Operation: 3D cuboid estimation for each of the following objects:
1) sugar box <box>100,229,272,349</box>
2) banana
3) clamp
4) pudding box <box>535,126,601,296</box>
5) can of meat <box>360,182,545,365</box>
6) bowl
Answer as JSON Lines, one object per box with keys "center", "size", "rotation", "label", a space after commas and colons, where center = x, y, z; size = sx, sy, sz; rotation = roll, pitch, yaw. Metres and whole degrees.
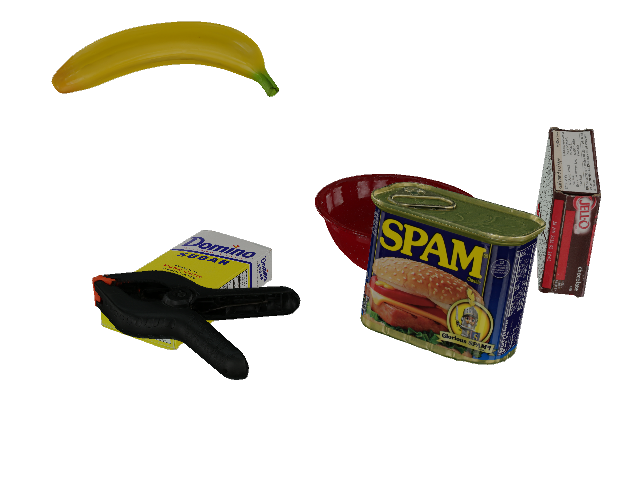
{"center": [-0.134, 0.046, 1.098], "size": [0.093, 0.048, 0.176], "rotation": [16, 32, 26], "label": "sugar box"}
{"center": [-0.136, -0.163, 0.944], "size": [0.197, 0.069, 0.037], "rotation": [-1, -33, -4], "label": "banana"}
{"center": [-0.104, 0.055, 0.883], "size": [0.172, 0.039, 0.120], "rotation": [19, 27, 23], "label": "clamp"}
{"center": [0.190, -0.024, 0.823], "size": [0.039, 0.090, 0.113], "rotation": [5, 32, 5], "label": "pudding box"}
{"center": [0.076, 0.019, 0.641], "size": [0.102, 0.084, 0.057], "rotation": [18, 23, 30], "label": "can of meat"}
{"center": [0.074, -0.009, 1.009], "size": [0.162, 0.055, 0.162], "rotation": [3, 25, -2], "label": "bowl"}
